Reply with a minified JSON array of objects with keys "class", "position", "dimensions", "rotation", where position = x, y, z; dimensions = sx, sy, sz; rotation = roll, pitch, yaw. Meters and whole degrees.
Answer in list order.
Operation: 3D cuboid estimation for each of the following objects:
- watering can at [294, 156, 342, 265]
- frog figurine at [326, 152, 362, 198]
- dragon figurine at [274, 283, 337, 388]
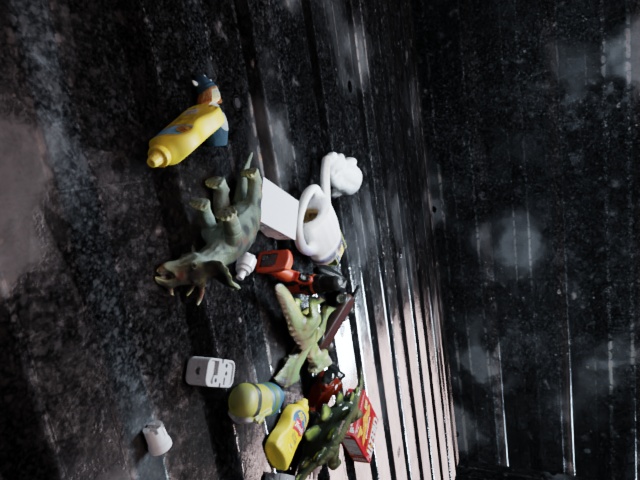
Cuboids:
[{"class":"watering can","position":[0.005,-0.076,1.519],"dimensions":[0.356,0.104,0.219],"rotation":[-68,147,-43]},{"class":"frog figurine","position":[0.073,-0.225,1.676],"dimensions":[0.140,0.123,0.155],"rotation":[-50,147,-30]},{"class":"dragon figurine","position":[-0.058,0.271,1.361],"dimensions":[0.405,0.122,0.246],"rotation":[38,61,-58]}]
